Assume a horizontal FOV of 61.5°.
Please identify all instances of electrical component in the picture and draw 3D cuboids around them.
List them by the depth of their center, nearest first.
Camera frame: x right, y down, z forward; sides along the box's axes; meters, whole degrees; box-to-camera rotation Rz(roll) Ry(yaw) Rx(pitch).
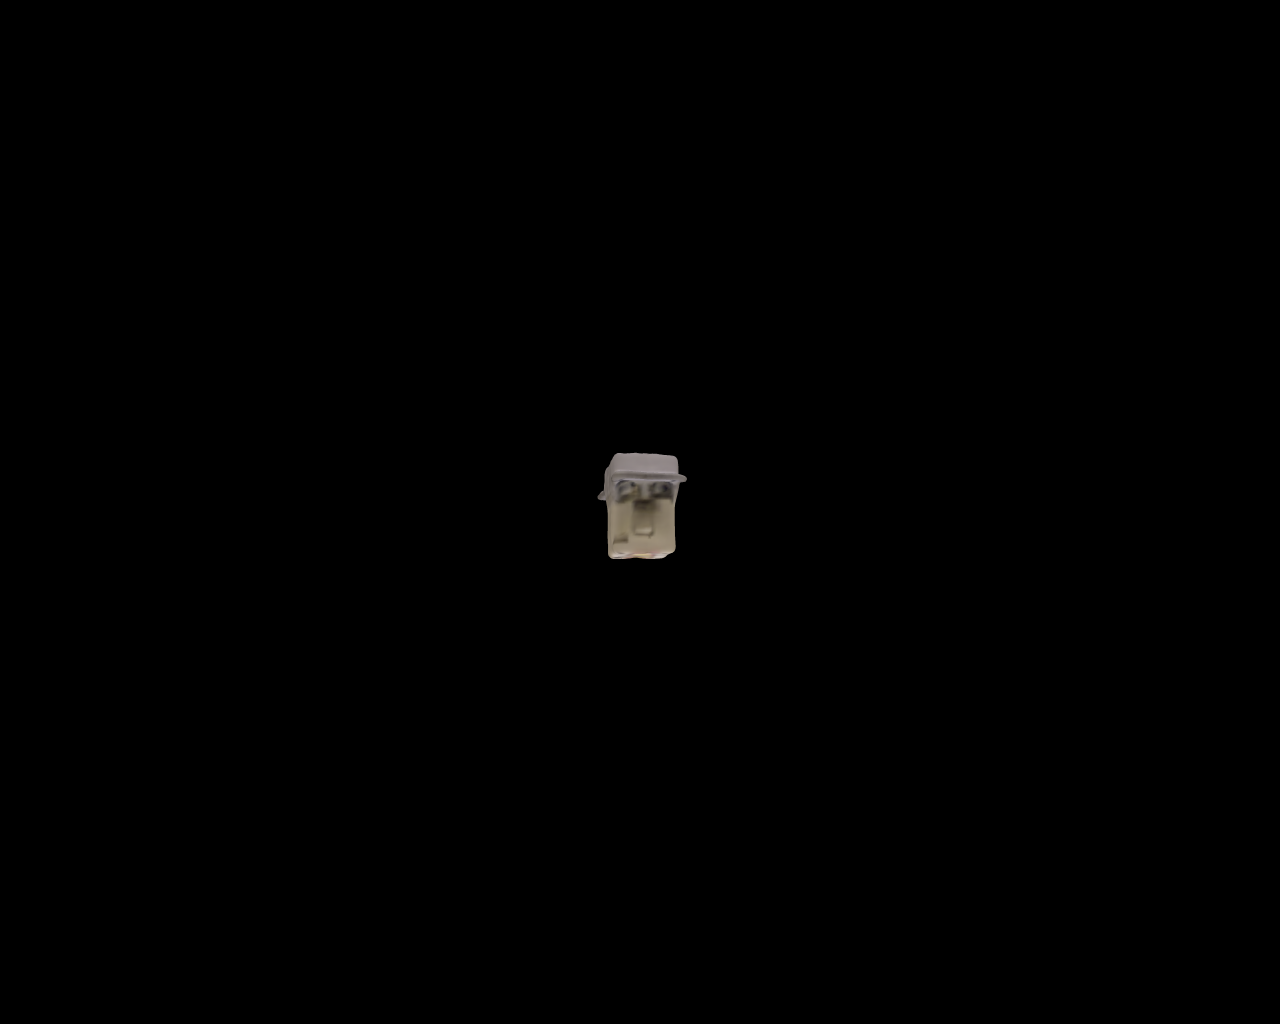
[{"bbox_3d":[0.001,-0.003,0.650,0.042,0.063,0.081,1,-9,-7],"label":"electrical component"}]
